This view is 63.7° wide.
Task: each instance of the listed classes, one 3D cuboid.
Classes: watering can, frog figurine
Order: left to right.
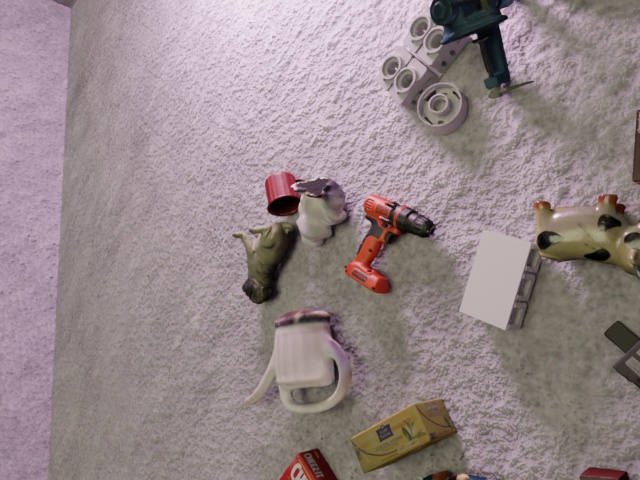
[{"bbox_3d":[-0.067,0.278,1.176,0.344,0.103,0.227,-18,68,40],"label":"watering can"},{"bbox_3d":[0.004,-0.061,1.207,0.138,0.125,0.156,10,125,37],"label":"frog figurine"}]
